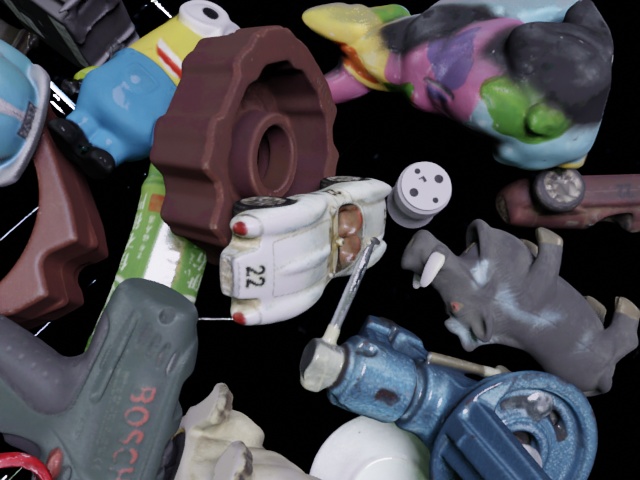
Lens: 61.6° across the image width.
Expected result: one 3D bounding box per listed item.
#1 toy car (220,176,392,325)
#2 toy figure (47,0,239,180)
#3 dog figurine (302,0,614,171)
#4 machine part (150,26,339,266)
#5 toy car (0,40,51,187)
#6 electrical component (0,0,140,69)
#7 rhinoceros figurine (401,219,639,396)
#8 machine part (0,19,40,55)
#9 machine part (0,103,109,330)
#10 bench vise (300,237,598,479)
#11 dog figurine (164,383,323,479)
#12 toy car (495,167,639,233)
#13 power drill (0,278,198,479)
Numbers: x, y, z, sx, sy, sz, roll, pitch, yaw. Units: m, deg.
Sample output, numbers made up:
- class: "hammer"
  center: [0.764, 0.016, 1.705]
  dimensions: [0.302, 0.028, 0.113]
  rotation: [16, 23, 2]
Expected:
- class: "toy car"
  center: [-0.001, -0.001, 0.380]
  dimensions: [0.056, 0.202, 0.073]
  rotation: [10, 107, 26]
- class: "toy figure"
  center: [-0.132, -0.123, 0.428]
  dimensions: [0.089, 0.082, 0.180]
  rotation: [12, 54, 42]
- class: "dog figurine"
  center: [0.091, -0.134, 0.428]
  dimensions: [0.219, 0.108, 0.192]
  rotation: [2, 44, 9]
- class: "machine part"
  center: [-0.047, -0.062, 0.396]
  dimensions: [0.056, 0.179, 0.179]
  rotation: [10, 75, 26]
- class: "toy car"
  center: [-0.268, -0.101, 0.338]
  dimensions: [0.162, 0.103, 0.109]
  rotation: [14, 76, -2]
- class: "electrical component"
  center: [-0.223, -0.206, 0.443]
  dimensions: [0.134, 0.115, 0.058]
  rotation: [38, 76, 3]
- class: "rhinoceros figurine"
  center: [0.156, 0.048, 0.437]
  dimensions: [0.190, 0.073, 0.112]
  rotation: [35, 89, 2]
- class: "machine part"
  center: [-0.326, -0.173, 0.470]
  dimensions: [0.139, 0.039, 0.084]
  rotation: [23, 82, 0]
- class: "machine part"
  center: [-0.285, -0.016, 0.412]
  dimensions: [0.201, 0.087, 0.201]
  rotation: [-22, 81, -8]
- class: "bench vise"
  center: [0.100, 0.126, 0.334]
  dimensions: [0.223, 0.241, 0.129]
  rotation: [36, 92, -18]
- class: "dog figurine"
  center: [-0.014, 0.195, 0.374]
  dimensions: [0.190, 0.172, 0.121]
  rotation: [29, 91, -24]
- class: "toy car"
  center: [0.248, -0.032, 0.448]
  dimensions: [0.202, 0.089, 0.053]
  rotation: [-1, 78, -5]
- class: "power drill"
  center: [-0.192, 0.113, 0.325]
  dimensions: [0.207, 0.086, 0.232]
  rotation: [27, 91, -4]
